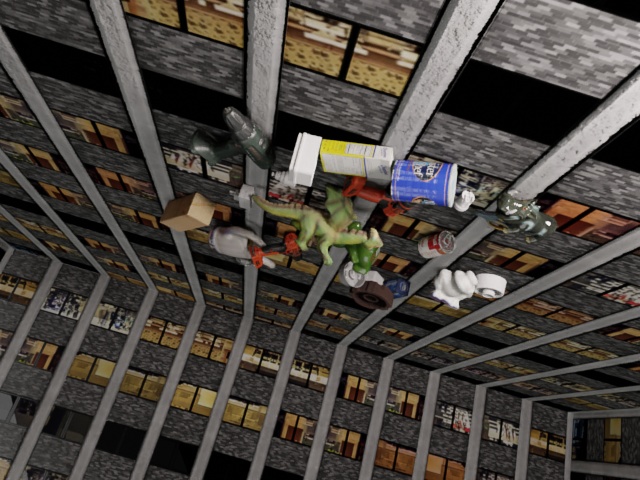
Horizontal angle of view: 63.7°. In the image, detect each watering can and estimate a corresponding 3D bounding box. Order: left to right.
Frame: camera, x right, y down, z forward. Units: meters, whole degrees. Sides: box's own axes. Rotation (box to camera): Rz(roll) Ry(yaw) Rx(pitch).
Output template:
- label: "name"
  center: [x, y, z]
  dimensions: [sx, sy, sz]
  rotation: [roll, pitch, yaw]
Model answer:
- label: "watering can"
  center: [-0.305, 0.030, 2.017]
  dimensions: [0.225, 0.106, 0.341]
  rotation: [10, -23, 15]

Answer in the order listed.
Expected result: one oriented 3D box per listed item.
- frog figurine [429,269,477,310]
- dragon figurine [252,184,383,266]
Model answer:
- label: "frog figurine"
  center: [0.475, 0.150, 1.796]
  dimensions: [0.138, 0.156, 0.124]
  rotation: [39, 33, 11]
- label: "dragon figurine"
  center: [0.005, -0.077, 1.539]
  dimensions: [0.409, 0.238, 0.125]
  rotation: [35, 35, -5]
